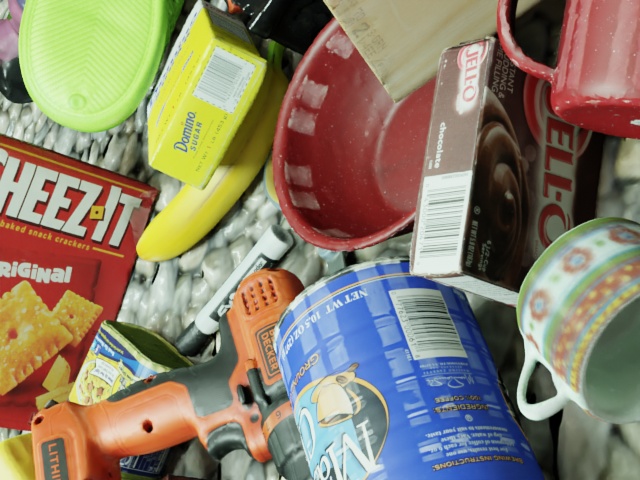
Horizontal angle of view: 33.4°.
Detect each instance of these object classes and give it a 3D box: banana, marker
[{"bbox_3d":[-0.072,-0.046,0.757,0.198,0.037,0.069,-52,19,20],"label":"banana"},{"bbox_3d":[-0.060,0.037,0.717,0.121,0.020,0.020,-49,43,26],"label":"marker"}]

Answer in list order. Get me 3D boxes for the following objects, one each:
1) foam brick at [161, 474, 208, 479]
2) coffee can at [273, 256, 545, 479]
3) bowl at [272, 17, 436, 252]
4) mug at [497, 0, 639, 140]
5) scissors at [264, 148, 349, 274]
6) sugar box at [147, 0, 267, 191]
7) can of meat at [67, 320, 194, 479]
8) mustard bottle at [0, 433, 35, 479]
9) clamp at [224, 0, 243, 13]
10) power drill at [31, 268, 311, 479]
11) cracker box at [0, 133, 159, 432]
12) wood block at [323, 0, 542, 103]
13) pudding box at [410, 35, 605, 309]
[{"bbox_3d":[-0.080,0.191,0.651,0.053,0.051,0.078,-44,46,29],"label":"foam brick"},{"bbox_3d":[0.043,0.093,0.502,0.103,0.102,0.140,-45,45,29],"label":"coffee can"},{"bbox_3d":[0.046,-0.064,0.600,0.162,0.055,0.162,-24,57,41],"label":"bowl"},{"bbox_3d":[0.135,-0.092,0.465,0.093,0.117,0.081,66,-145,-87],"label":"mug"},{"bbox_3d":[-0.004,0.001,0.668,0.096,0.016,0.202,-21,60,46],"label":"scissors"},{"bbox_3d":[-0.083,-0.107,0.737,0.093,0.048,0.176,-60,20,13],"label":"sugar box"},{"bbox_3d":[-0.133,0.111,0.745,0.102,0.057,0.084,28,95,51],"label":"can of meat"},{"bbox_3d":[-0.143,0.212,0.673,0.058,0.096,0.192,-39,73,-1],"label":"mustard bottle"},{"bbox_3d":[-0.071,-0.256,0.783,0.120,0.039,0.171,134,117,-70],"label":"clamp"},{"bbox_3d":[-0.068,0.123,0.609,0.188,0.057,0.184,-26,49,7],"label":"power drill"},{"bbox_3d":[-0.234,0.034,0.812,0.072,0.163,0.214,20,91,50],"label":"cracker box"},{"bbox_3d":[0.087,-0.174,0.514,0.206,0.090,0.091,-35,46,7],"label":"wood block"},{"bbox_3d":[0.091,-0.027,0.504,0.039,0.089,0.113,-1,74,52],"label":"pudding box"}]
